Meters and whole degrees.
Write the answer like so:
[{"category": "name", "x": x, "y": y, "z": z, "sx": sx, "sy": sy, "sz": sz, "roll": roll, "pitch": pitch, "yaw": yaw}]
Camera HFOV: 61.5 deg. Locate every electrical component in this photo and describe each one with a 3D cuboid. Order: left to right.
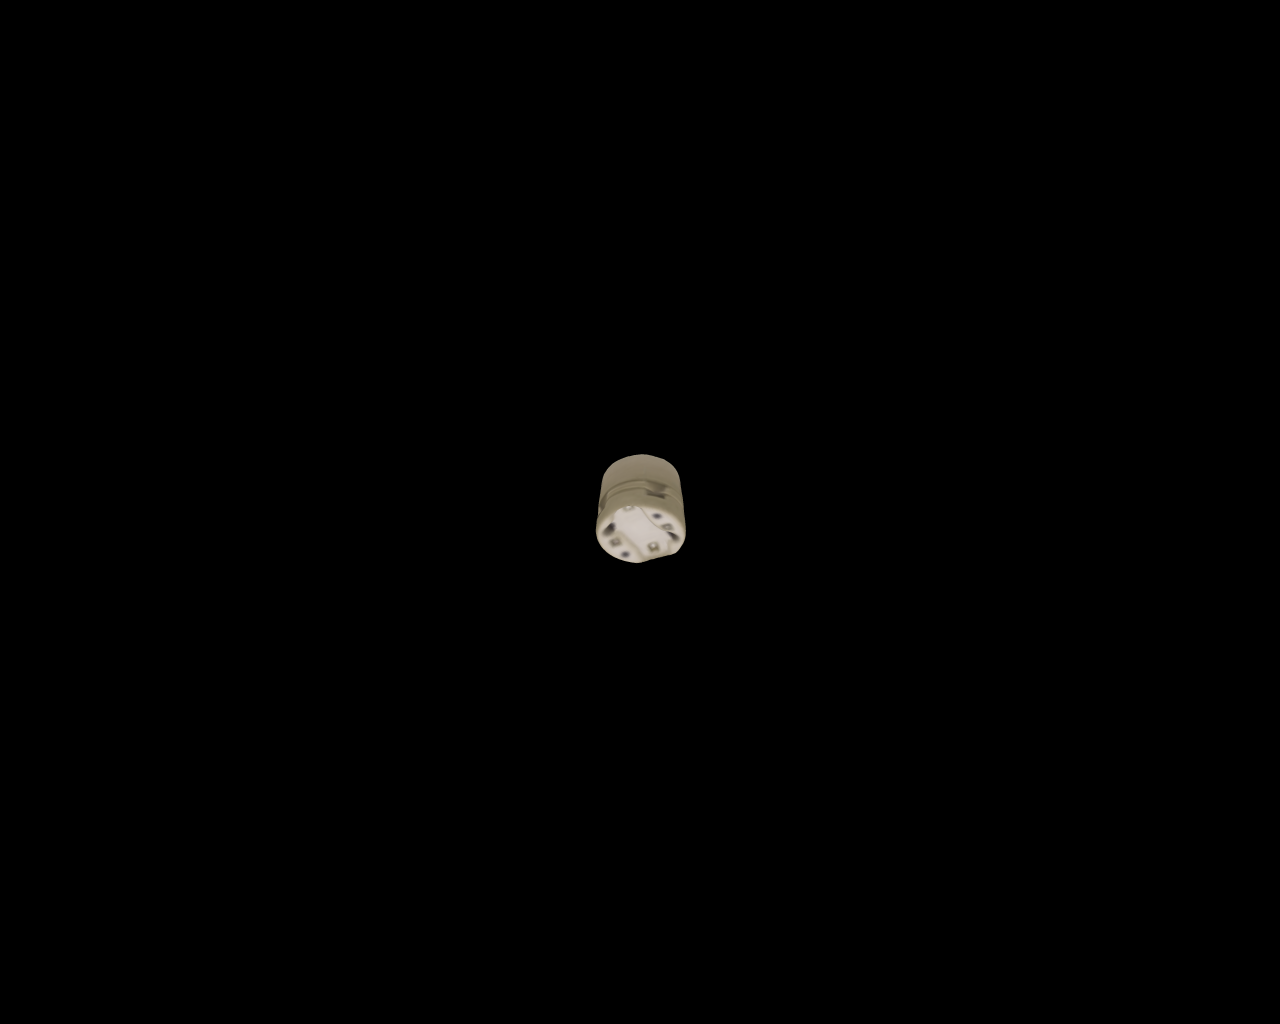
[{"category": "electrical component", "x": 0.001, "y": -0.003, "z": 0.650, "sx": 0.055, "sy": 0.047, "sz": 0.055, "roll": 0, "pitch": -43, "yaw": 0}]
